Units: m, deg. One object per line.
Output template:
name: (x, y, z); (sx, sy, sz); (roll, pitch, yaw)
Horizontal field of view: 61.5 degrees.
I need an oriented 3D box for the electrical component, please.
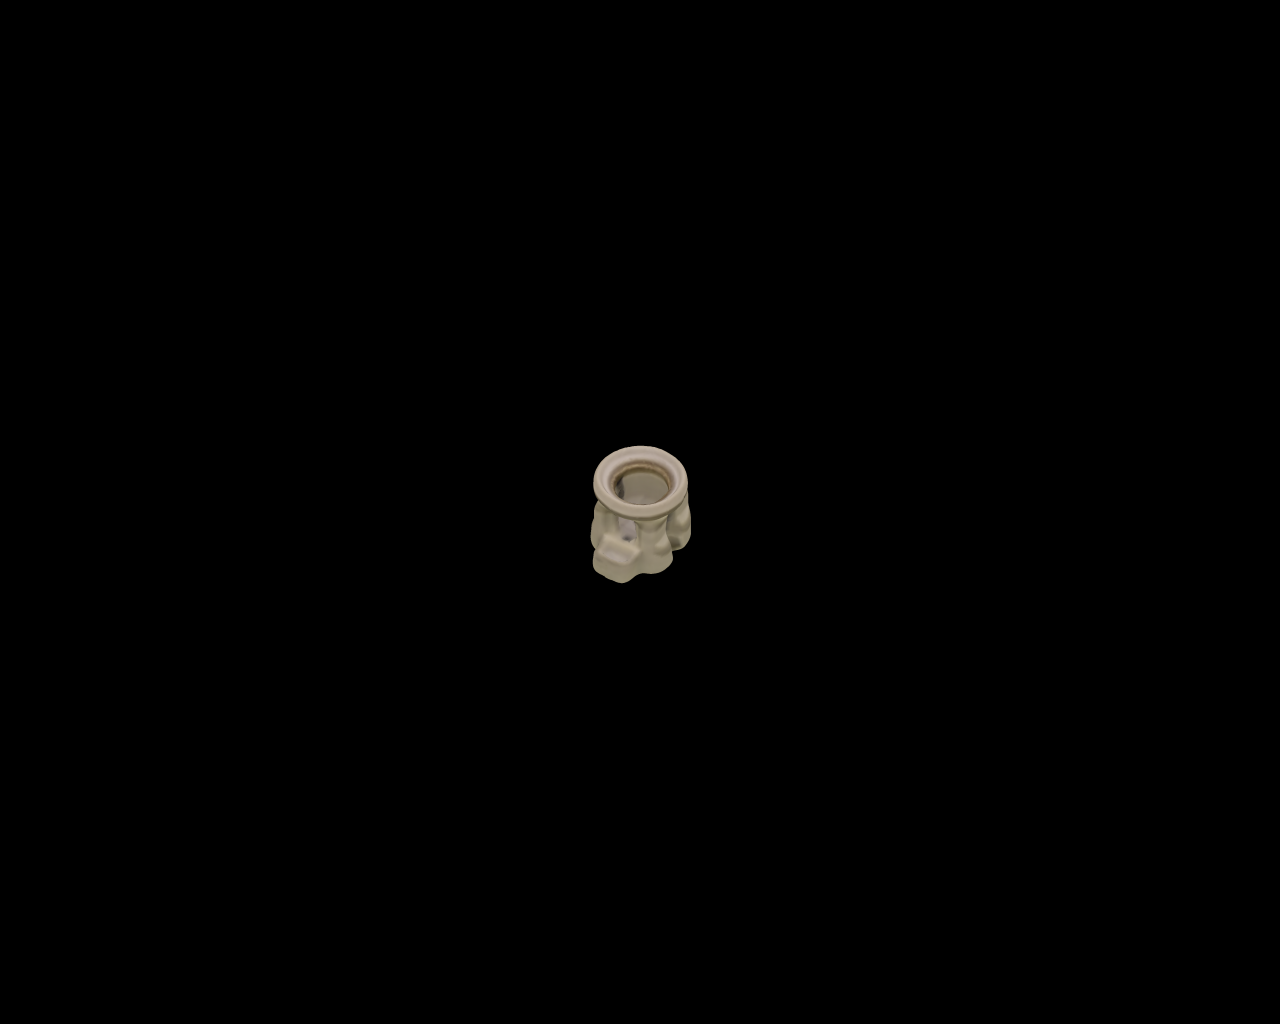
electrical component: (0.001, -0.003, 0.650); (0.058, 0.056, 0.078); (24, 50, 22)
